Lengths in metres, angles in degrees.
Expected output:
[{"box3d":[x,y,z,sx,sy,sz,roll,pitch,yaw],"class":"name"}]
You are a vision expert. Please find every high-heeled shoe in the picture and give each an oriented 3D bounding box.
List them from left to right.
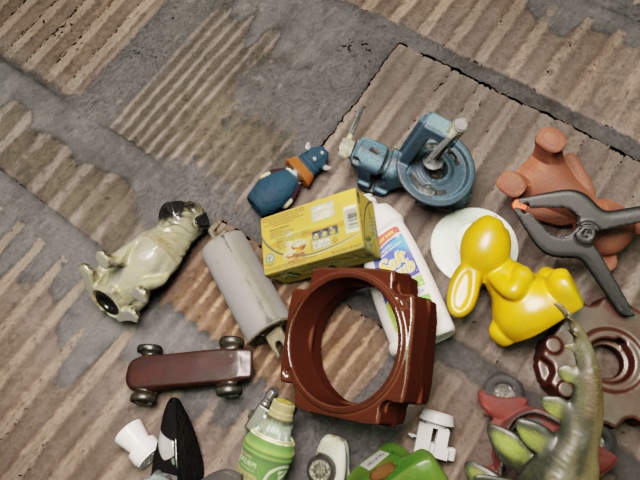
[{"box3d":[-0.242,0.354,0.743,0.145,0.086,0.249,-12,71,7],"class":"high-heeled shoe"}]

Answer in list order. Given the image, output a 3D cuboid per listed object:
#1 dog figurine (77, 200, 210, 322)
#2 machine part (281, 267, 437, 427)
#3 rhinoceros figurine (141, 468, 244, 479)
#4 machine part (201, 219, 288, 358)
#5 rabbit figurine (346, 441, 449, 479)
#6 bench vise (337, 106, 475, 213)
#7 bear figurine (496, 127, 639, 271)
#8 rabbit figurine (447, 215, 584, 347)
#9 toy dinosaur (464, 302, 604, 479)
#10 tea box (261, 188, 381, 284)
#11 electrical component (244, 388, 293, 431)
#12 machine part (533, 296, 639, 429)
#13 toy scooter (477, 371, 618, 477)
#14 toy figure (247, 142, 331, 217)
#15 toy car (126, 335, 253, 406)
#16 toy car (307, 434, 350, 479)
[{"box3d":[-0.272,0.029,0.872,0.121,0.172,0.190,53,43,-12],"class":"dog figurine"},{"box3d":[0.049,0.139,0.730,0.201,0.087,0.201,-1,77,36],"class":"machine part"},{"box3d":[-0.181,0.338,0.657,0.190,0.073,0.112,-18,79,6],"class":"rhinoceros figurine"},{"box3d":[-0.115,0.072,0.828,0.079,0.079,0.243,-32,70,-4],"class":"machine part"},{"box3d":[0.104,0.364,0.660,0.159,0.121,0.170,-27,91,-36],"class":"rabbit figurine"},{"box3d":[0.140,-0.125,0.787,0.224,0.240,0.129,33,74,1],"class":"bench vise"},{"box3d":[0.370,-0.052,0.779,0.120,0.132,0.196,-48,65,11],"class":"bear figurine"},{"box3d":[0.255,0.052,0.762,0.162,0.122,0.173,-32,89,19],"class":"rabbit figurine"},{"box3d":[0.268,0.312,0.621,0.199,0.105,0.471,16,96,11],"class":"toy dinosaur"},{"box3d":[-0.002,-0.002,0.815,0.170,0.068,0.098,-15,66,26],"class":"tea box"},{"box3d":[-0.077,0.269,0.781,0.063,0.021,0.094,29,78,16],"class":"electrical component"},{"box3d":[0.390,0.165,0.733,0.179,0.056,0.179,-2,70,6],"class":"machine part"},{"box3d":[0.280,0.270,0.702,0.184,0.075,0.135,26,76,19],"class":"toy scooter"},{"box3d":[-0.050,-0.102,0.892,0.154,0.064,0.058,-39,32,-12],"class":"toy figure"},{"box3d":[-0.195,0.196,0.808,0.202,0.053,0.089,-8,59,9],"class":"toy car"},{"box3d":[0.008,0.362,0.707,0.056,0.073,0.201,3,71,10],"class":"toy car"}]
